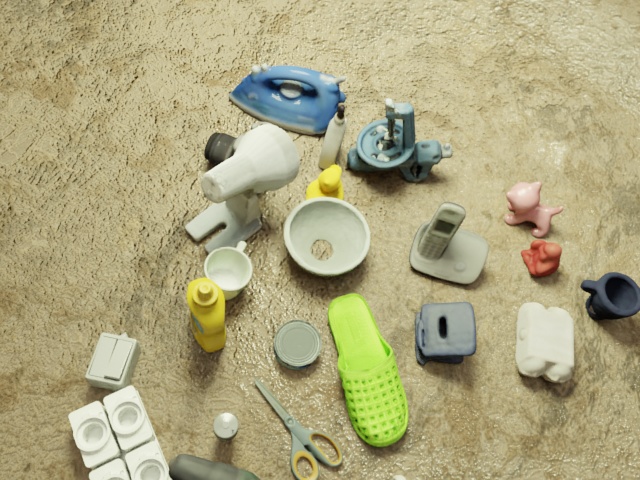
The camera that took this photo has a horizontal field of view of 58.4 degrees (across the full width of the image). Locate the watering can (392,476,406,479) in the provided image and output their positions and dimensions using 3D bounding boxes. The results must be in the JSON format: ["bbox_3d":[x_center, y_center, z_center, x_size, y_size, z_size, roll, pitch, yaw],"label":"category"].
[{"bbox_3d":[0.128,0.442,0.839,0.101,0.194,0.172,-18,67,-17],"label":"watering can"}]

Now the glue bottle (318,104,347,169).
[{"bbox_3d":[0.032,-0.218,1.173,0.037,0.173,0.078,19,62,1],"label":"glue bottle"}]

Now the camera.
[{"bbox_3d":[-0.155,-0.186,1.166,0.137,0.101,0.143,23,62,3],"label":"camera"}]

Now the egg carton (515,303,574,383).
[{"bbox_3d":[0.424,0.193,1.086,0.107,0.069,0.150,13,62,-3],"label":"egg carton"}]

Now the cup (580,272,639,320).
[{"bbox_3d":[0.557,0.118,1.133,0.117,0.095,0.092,18,62,0],"label":"cup"}]

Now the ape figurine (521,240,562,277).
[{"bbox_3d":[0.457,0.033,1.161,0.076,0.092,0.078,28,62,6],"label":"ape figurine"}]

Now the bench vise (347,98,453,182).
[{"bbox_3d":[0.171,-0.214,1.167,0.208,0.220,0.121,-12,66,-15],"label":"bench vise"}]

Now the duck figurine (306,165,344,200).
[{"bbox_3d":[0.014,-0.106,1.162,0.077,0.086,0.105,26,62,5],"label":"duck figurine"}]

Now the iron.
[{"bbox_3d":[-0.068,-0.324,1.228,0.258,0.141,0.118,10,62,-4],"label":"iron"}]

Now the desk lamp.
[{"bbox_3d":[-0.144,-0.090,1.055,0.118,0.213,0.203,42,64,13],"label":"desk lamp"}]

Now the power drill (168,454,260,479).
[{"bbox_3d":[-0.107,0.380,0.824,0.229,0.208,0.076,23,62,3],"label":"power drill"}]

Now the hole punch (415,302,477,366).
[{"bbox_3d":[0.228,0.171,1.053,0.101,0.091,0.108,6,62,-6],"label":"hole punch"}]

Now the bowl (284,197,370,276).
[{"bbox_3d":[0.010,0.004,1.111,0.167,0.075,0.167,4,63,-7],"label":"bowl"}]

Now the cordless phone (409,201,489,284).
[{"bbox_3d":[0.260,0.001,1.091,0.147,0.185,0.094,15,62,-1],"label":"cordless phone"}]

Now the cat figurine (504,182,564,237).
[{"bbox_3d":[0.443,-0.075,1.199,0.127,0.118,0.067,22,62,2],"label":"cat figurine"}]
